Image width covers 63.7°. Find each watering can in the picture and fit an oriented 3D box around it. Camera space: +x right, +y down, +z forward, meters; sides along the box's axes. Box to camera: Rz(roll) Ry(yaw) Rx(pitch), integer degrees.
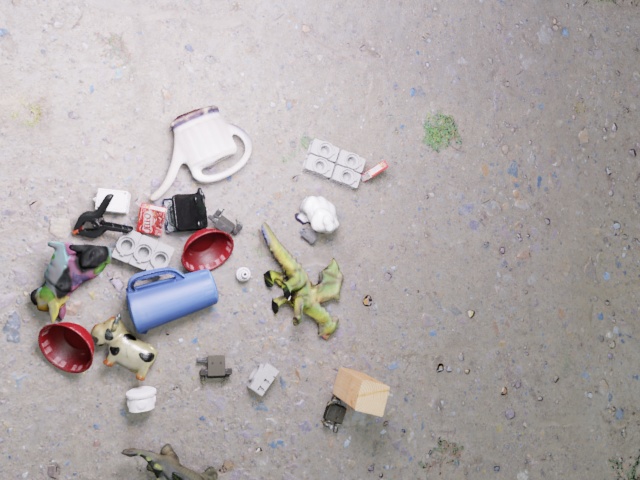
[{"bbox_3d":[-0.377,-0.268,1.537,0.350,0.103,0.224,-26,92,-18],"label":"watering can"}]

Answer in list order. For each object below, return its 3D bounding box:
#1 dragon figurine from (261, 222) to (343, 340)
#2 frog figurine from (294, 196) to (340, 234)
[{"bbox_3d":[-0.037,0.124,1.625,0.244,0.121,0.410,-13,90,-35],"label":"dragon figurine"},{"bbox_3d":[0.005,-0.081,1.609,0.124,0.158,0.137,-43,99,-17],"label":"frog figurine"}]
